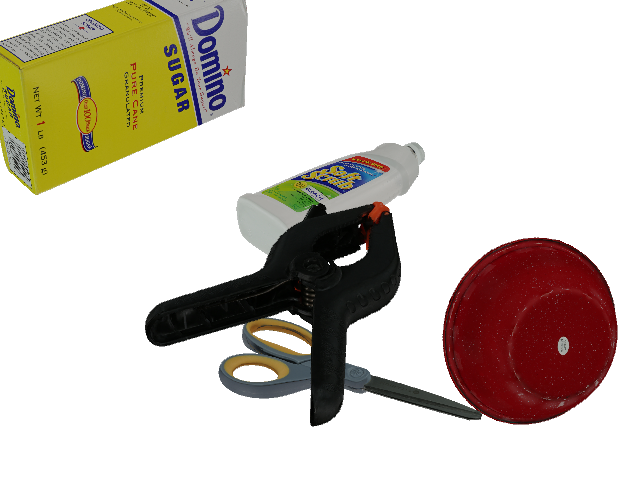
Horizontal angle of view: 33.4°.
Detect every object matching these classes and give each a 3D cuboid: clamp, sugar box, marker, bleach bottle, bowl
[{"bbox_3d":[0.000,0.035,0.604,0.120,0.039,0.171,35,50,26],"label":"clamp"},{"bbox_3d":[-0.126,-0.106,0.699,0.175,0.093,0.048,-27,48,-33],"label":"sugar box"},{"bbox_3d":[-0.029,0.015,1.007,0.020,0.121,0.020,30,-16,9],"label":"marker"},{"bbox_3d":[0.025,-0.062,1.295,0.250,0.068,0.103,-30,44,-32],"label":"bleach bottle"},{"bbox_3d":[0.185,0.081,0.879,0.162,0.162,0.055,0,7,-16],"label":"bowl"}]

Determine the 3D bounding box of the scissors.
[{"bbox_3d":[0.009,0.109,0.787,0.202,0.016,0.096,24,39,34],"label":"scissors"}]
